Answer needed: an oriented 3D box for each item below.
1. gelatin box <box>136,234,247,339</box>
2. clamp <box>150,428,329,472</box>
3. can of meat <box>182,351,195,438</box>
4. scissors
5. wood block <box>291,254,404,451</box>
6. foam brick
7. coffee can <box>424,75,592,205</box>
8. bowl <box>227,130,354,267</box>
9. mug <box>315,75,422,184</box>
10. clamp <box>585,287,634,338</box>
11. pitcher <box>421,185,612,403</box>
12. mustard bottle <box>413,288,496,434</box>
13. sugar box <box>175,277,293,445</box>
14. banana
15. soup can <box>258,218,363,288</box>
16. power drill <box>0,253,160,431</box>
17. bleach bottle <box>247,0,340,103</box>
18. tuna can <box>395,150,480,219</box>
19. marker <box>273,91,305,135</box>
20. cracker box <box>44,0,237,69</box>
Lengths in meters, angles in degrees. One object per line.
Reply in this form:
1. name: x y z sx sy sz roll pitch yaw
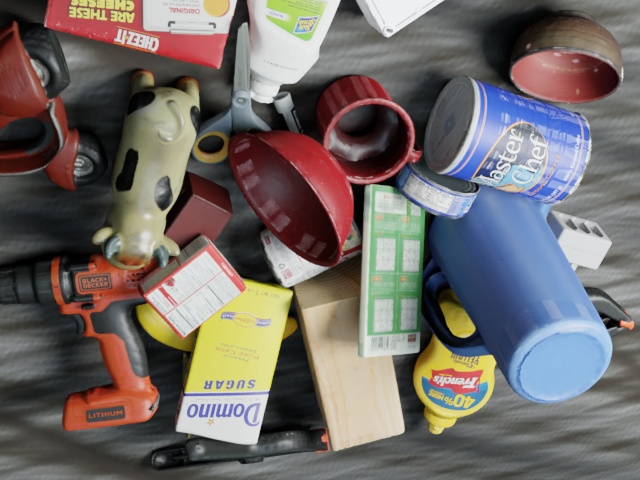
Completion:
1. gelatin box: -0.132 0.048 1.101 0.089 0.030 0.073 -37 125 -1
2. clamp: -0.084 0.244 1.252 0.209 0.165 0.036 -3 77 -17
3. can of meat: -0.115 0.176 1.234 0.083 0.057 0.102 -3 122 -13
4. scissors: -0.095 -0.131 1.038 0.096 0.016 0.201 -9 145 7
5. wood block: 0.031 0.126 1.215 0.090 0.091 0.206 -14 122 -4
6. foam brick: -0.134 -0.022 1.114 0.051 0.053 0.078 28 111 -25
7. coffee can: 0.193 -0.102 1.106 0.140 0.103 0.103 14 116 -20
8. bowl: -0.018 -0.052 1.053 0.055 0.162 0.162 -40 125 -21
9. mug: 0.051 -0.112 1.082 0.117 0.081 0.093 19 115 -21
10. clamp: 0.292 0.084 1.277 0.171 0.039 0.120 -6 125 -8
11. pitcher: 0.201 0.060 1.121 0.145 0.243 0.149 1 124 -14
12. mustard bottle: 0.164 0.154 1.276 0.096 0.058 0.192 15 119 -1
13. sugar box: -0.095 0.129 1.164 0.093 0.048 0.176 12 92 -10
14. banana: -0.124 0.097 1.196 0.197 0.037 0.070 16 116 -20
15. soup can: -0.008 0.001 1.146 0.102 0.068 0.068 -25 122 4
16. power drill: -0.251 0.106 1.137 0.184 0.057 0.188 -6 105 1
17. bleach bottle: -0.027 -0.247 0.998 0.102 0.068 0.251 16 120 -11
18. tuna can: 0.123 -0.059 1.127 0.086 0.086 0.034 15 118 -20
19. marker: -0.021 -0.098 1.112 0.020 0.020 0.121 -21 122 1
20. cracker box: -0.143 -0.279 0.945 0.164 0.072 0.214 12 118 -13
